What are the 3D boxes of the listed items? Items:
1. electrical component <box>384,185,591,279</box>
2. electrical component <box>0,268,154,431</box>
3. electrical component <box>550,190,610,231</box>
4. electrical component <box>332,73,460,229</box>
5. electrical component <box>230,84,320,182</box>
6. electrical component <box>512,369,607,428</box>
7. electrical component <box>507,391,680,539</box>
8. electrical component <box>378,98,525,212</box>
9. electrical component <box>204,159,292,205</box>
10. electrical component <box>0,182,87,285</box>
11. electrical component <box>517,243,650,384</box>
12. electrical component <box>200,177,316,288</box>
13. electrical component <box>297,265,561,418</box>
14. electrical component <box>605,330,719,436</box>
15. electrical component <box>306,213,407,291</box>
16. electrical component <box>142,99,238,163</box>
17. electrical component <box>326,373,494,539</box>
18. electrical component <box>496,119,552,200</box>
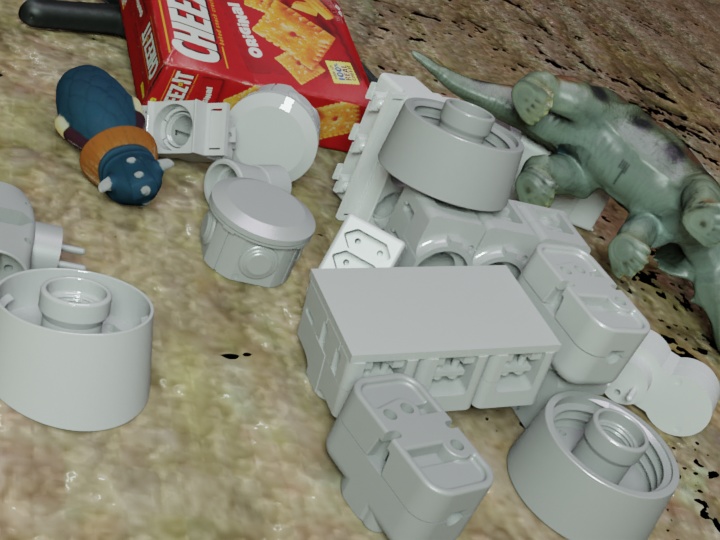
[{"bbox_3d":[0.095,-0.007,0.854,0.150,0.089,0.061,10,33,-27],"label":"electrical component"},{"bbox_3d":[-0.168,0.041,0.623,0.099,0.064,0.099,12,20,-4],"label":"electrical component"},{"bbox_3d":[0.228,-0.100,1.100,0.061,0.096,0.061,20,30,-10],"label":"electrical component"},{"bbox_3d":[0.026,-0.101,0.919,0.079,0.121,0.063,-1,37,-39],"label":"electrical component"},{"bbox_3d":[-0.073,-0.116,0.910,0.080,0.080,0.051,23,24,-4],"label":"electrical component"},{"bbox_3d":[0.129,0.071,0.795,0.056,0.050,0.089,6,35,-31],"label":"electrical component"},{"bbox_3d":[0.160,0.127,0.718,0.108,0.060,0.108,19,30,-11],"label":"electrical component"},{"bbox_3d":[0.074,-0.096,0.828,0.108,0.060,0.108,18,22,-8],"label":"electrical component"},{"bbox_3d":[-0.087,-0.067,0.860,0.044,0.044,0.065,43,28,27],"label":"electrical component"},{"bbox_3d":[-0.211,-0.014,0.673,0.079,0.043,0.077,12,32,-24],"label":"electrical component"},{"bbox_3d":[0.149,0.033,0.755,0.054,0.059,0.095,4,37,-33],"label":"electrical component"},{"bbox_3d":[-0.078,-0.029,0.794,0.080,0.051,0.080,19,30,-12],"label":"electrical component"},{"bbox_3d":[0.043,0.049,0.726,0.150,0.061,0.089,-1,38,-23],"label":"electrical component"},{"bbox_3d":[0.211,0.081,0.840,0.138,0.052,0.074,34,30,14],"label":"electrical component"},{"bbox_3d":[0.000,0.000,0.802,0.047,0.065,0.077,29,0,6],"label":"electrical component"},{"bbox_3d":[-0.135,-0.109,0.863,0.081,0.042,0.064,3,-3,24],"label":"electrical component"},{"bbox_3d":[0.026,0.115,0.634,0.054,0.059,0.095,-3,40,-40],"label":"electrical component"},{"bbox_3d":[0.161,-0.120,1.099,0.057,0.078,0.113,25,29,-8],"label":"electrical component"}]
